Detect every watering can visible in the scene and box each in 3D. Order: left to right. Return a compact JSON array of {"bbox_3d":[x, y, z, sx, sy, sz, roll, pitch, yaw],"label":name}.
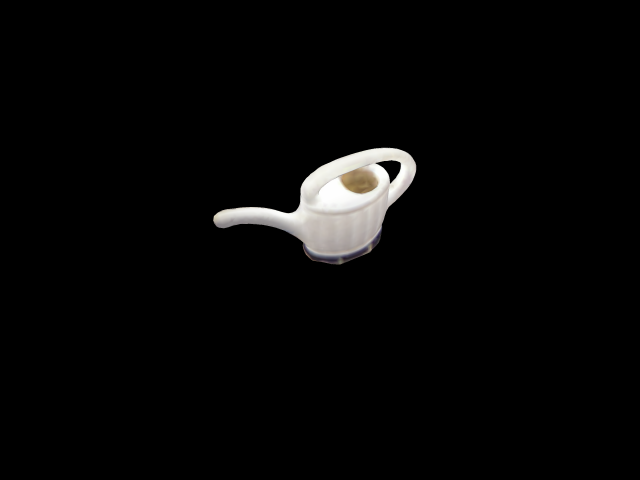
[{"bbox_3d":[0.003,-0.043,0.850,0.349,0.106,0.219,-21,-34,-15],"label":"watering can"}]
